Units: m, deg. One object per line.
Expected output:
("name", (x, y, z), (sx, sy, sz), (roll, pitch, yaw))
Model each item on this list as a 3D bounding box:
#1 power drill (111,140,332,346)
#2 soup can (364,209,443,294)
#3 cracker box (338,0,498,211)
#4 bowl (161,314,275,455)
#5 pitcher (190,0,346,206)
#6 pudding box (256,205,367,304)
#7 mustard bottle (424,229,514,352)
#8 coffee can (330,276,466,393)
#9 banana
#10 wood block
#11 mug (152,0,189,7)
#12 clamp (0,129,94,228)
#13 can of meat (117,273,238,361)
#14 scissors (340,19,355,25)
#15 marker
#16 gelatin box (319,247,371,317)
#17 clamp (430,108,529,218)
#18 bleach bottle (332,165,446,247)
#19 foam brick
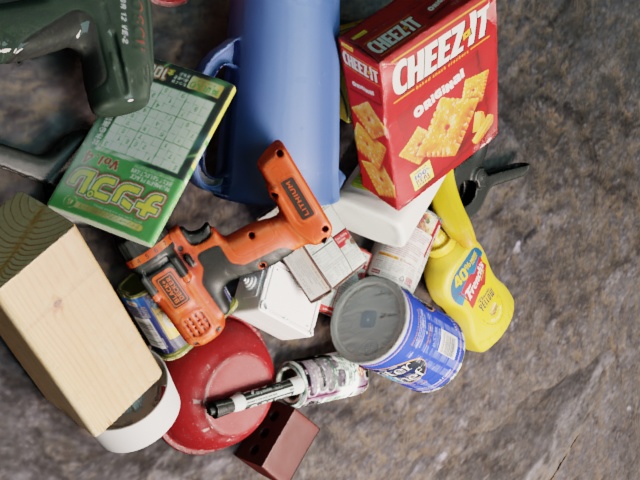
("power drill", (-0.097, -0.016, 1.012), (0.187, 0.057, 0.184), (-32, 105, 3))
("soup can", (0.098, 0.011, 1.289), (0.068, 0.069, 0.102), (31, 78, -40))
("cracker box", (0.112, -0.158, 1.130), (0.164, 0.072, 0.214), (-37, 144, -20))
("bowl", (-0.102, 0.160, 1.150), (0.161, 0.055, 0.162), (-9, 104, -39))
("pitcher", (-0.048, -0.156, 1.079), (0.149, 0.145, 0.243), (-40, 134, -74))
("pudding box", (-0.008, 0.001, 1.169), (0.113, 0.039, 0.089), (56, 36, 0))
("mustard bottle", (0.183, 0.051, 1.377), (0.096, 0.058, 0.191), (-52, 126, -24))
("coffee can", (0.092, 0.112, 1.242), (0.140, 0.103, 0.103), (31, 77, -49))
("banana", (0.161, -0.086, 1.321), (0.037, 0.070, 0.198), (30, 62, -71))
("wood block", (-0.234, 0.070, 0.962), (0.090, 0.090, 0.206), (-44, 138, -24))
("mug", (-0.127, -0.285, 1.025), (0.093, 0.082, 0.117), (-12, 105, -37))
("clamp", (-0.249, -0.055, 0.993), (0.209, 0.036, 0.164), (-32, 119, -32))
("can of meat", (-0.146, 0.058, 1.092), (0.102, 0.058, 0.084), (-42, 121, -28))
("scissors", (-0.004, -0.226, 1.190), (0.201, 0.016, 0.096), (20, 86, -41))
("marker", (-0.068, 0.167, 1.130), (0.120, 0.020, 0.020), (-11, 105, -39))
("gelatin box", (0.014, 0.042, 1.247), (0.073, 0.030, 0.089), (24, 81, -40))
("clamp", (0.207, -0.080, 1.386), (0.120, 0.039, 0.171), (43, 75, -28))
("bleach bottle", (0.113, -0.114, 1.270), (0.250, 0.103, 0.068), (-59, 157, -24))
("foam brick", (-0.049, 0.230, 1.212), (0.051, 0.053, 0.078), (44, 68, -37))
